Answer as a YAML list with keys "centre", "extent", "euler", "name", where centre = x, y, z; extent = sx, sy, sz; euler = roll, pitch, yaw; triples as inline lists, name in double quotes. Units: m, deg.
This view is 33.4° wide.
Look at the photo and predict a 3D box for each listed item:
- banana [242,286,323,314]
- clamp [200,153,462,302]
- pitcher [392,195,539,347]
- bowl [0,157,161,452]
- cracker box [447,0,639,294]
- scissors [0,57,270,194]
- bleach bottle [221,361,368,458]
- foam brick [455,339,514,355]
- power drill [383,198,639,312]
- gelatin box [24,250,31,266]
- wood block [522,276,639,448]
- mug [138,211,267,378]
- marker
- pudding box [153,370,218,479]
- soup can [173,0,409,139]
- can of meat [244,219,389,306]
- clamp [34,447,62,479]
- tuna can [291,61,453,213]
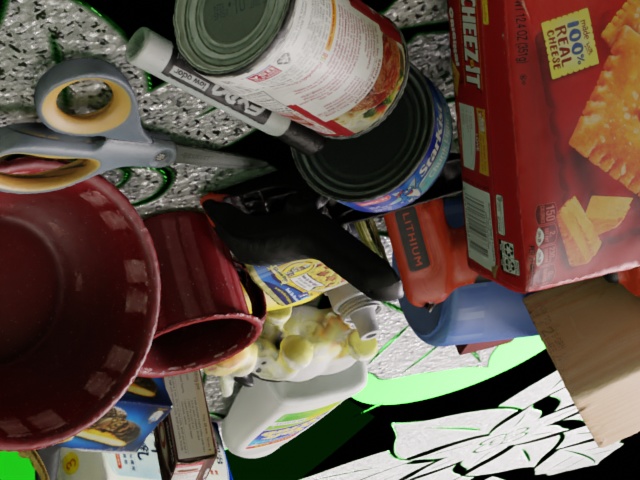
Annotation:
- centre: [-0.077, 0.040, 0.789]
  extent: [0.197, 0.037, 0.070]
  euler: [-8, 180, -20]
  name: "banana"
- centre: [0.007, -0.019, 0.640]
  extent: [0.120, 0.172, 0.039]
  euler: [-40, 129, -37]
  name: "clamp"
- centre: [0.180, 0.012, 0.834]
  extent: [0.242, 0.145, 0.149]
  euler: [-7, 141, -19]
  name: "pitcher"
- centre: [-0.171, 0.033, 0.595]
  extent: [0.161, 0.162, 0.055]
  euler: [2, -176, -42]
  name: "bowl"
- centre: [0.181, -0.074, 0.575]
  extent: [0.213, 0.164, 0.072]
  euler: [-12, -163, -16]
  name: "cracker box"
- centre: [-0.087, -0.061, 0.575]
  extent: [0.201, 0.016, 0.096]
  euler: [-11, 148, -41]
  name: "scissors"
- centre: [-0.038, 0.168, 1.071]
  extent: [0.102, 0.068, 0.251]
  euler: [-11, 158, -22]
  name: "bleach bottle"
- centre: [0.137, 0.053, 0.932]
  extent: [0.053, 0.078, 0.051]
  euler: [-15, 158, -13]
  name: "foam brick"
- centre: [0.132, -0.038, 0.674]
  extent: [0.188, 0.184, 0.057]
  euler: [-11, -162, 15]
  name: "power drill"
- centre: [-0.181, 0.050, 0.665]
  extent: [0.073, 0.030, 0.089]
  euler: [27, 85, -58]
  name: "gelatin box"
- centre: [0.258, 0.048, 0.729]
  extent: [0.206, 0.090, 0.090]
  euler: [-27, 139, 9]
  name: "wood block"
- centre: [-0.084, 0.035, 0.706]
  extent: [0.117, 0.081, 0.093]
  euler: [2, 149, -41]
  name: "mug"
- centre: [-0.043, -0.072, 0.539]
  extent: [0.121, 0.020, 0.020]
  euler: [25, 133, -37]
  name: "marker"
- centre: [-0.117, 0.142, 0.880]
  extent: [0.039, 0.113, 0.090]
  euler: [-9, 154, -18]
  name: "pudding box"
- centre: [-0.012, -0.093, 0.499]
  extent: [0.069, 0.068, 0.102]
  euler: [-31, 154, 24]
  name: "soup can"
- centre: [-0.005, 0.001, 0.729]
  extent: [0.084, 0.057, 0.102]
  euler: [-21, 157, 6]
  name: "can of meat"
- centre: [-0.247, 0.153, 0.880]
  extent: [0.164, 0.036, 0.210]
  euler: [19, 129, -40]
  name: "clamp"
- centre: [0.029, -0.059, 0.585]
  extent: [0.086, 0.086, 0.033]
  euler: [-29, 157, 20]
  name: "tuna can"
